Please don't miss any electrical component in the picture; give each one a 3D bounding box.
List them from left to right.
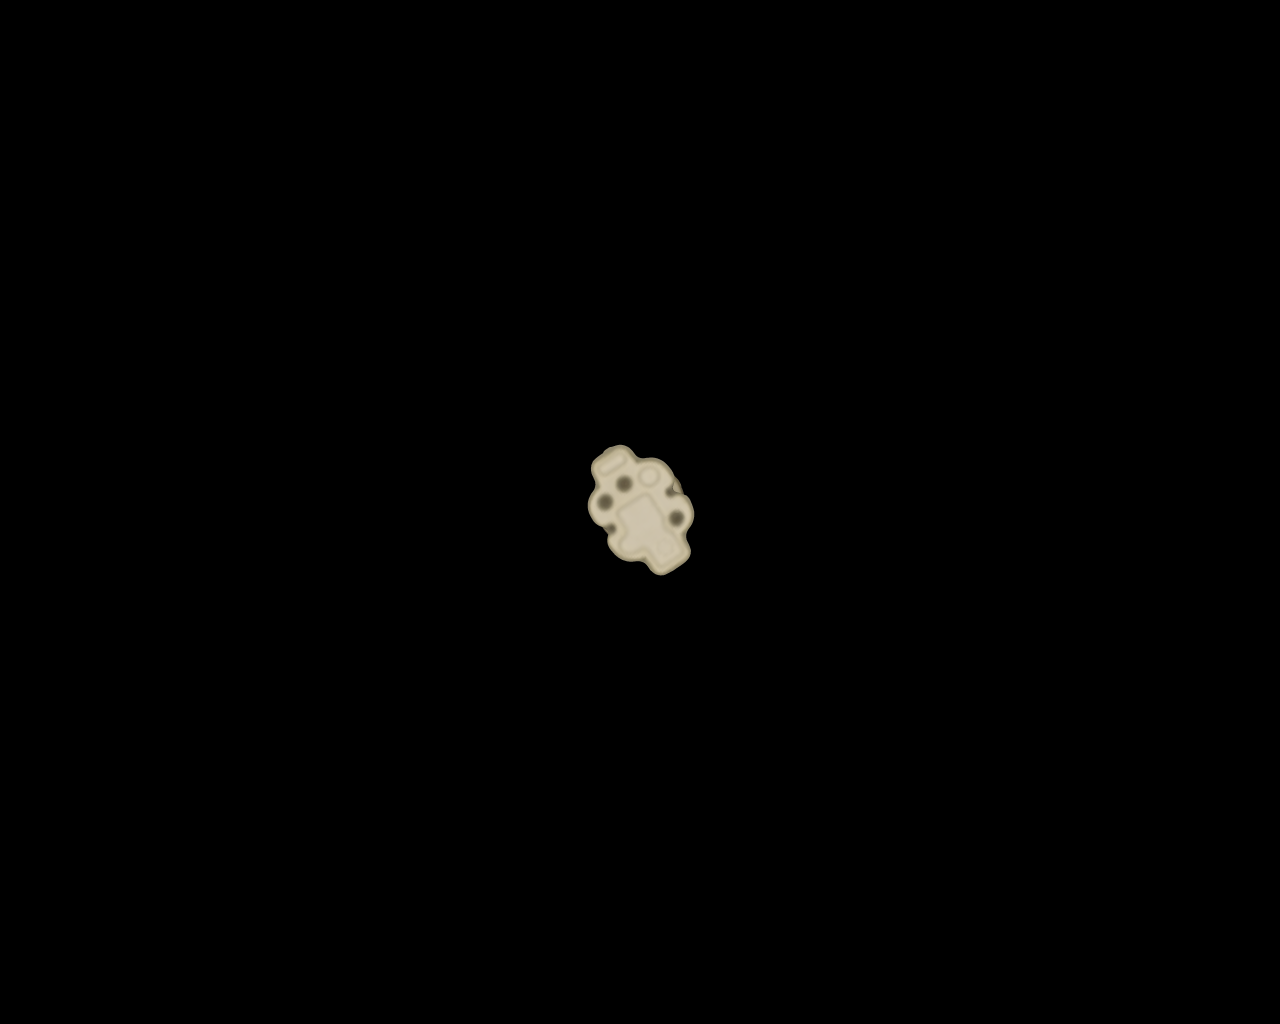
[{"bbox_3d":[0.001,-0.003,0.650,0.058,0.078,0.057,-32,4,2],"label":"electrical component"}]
